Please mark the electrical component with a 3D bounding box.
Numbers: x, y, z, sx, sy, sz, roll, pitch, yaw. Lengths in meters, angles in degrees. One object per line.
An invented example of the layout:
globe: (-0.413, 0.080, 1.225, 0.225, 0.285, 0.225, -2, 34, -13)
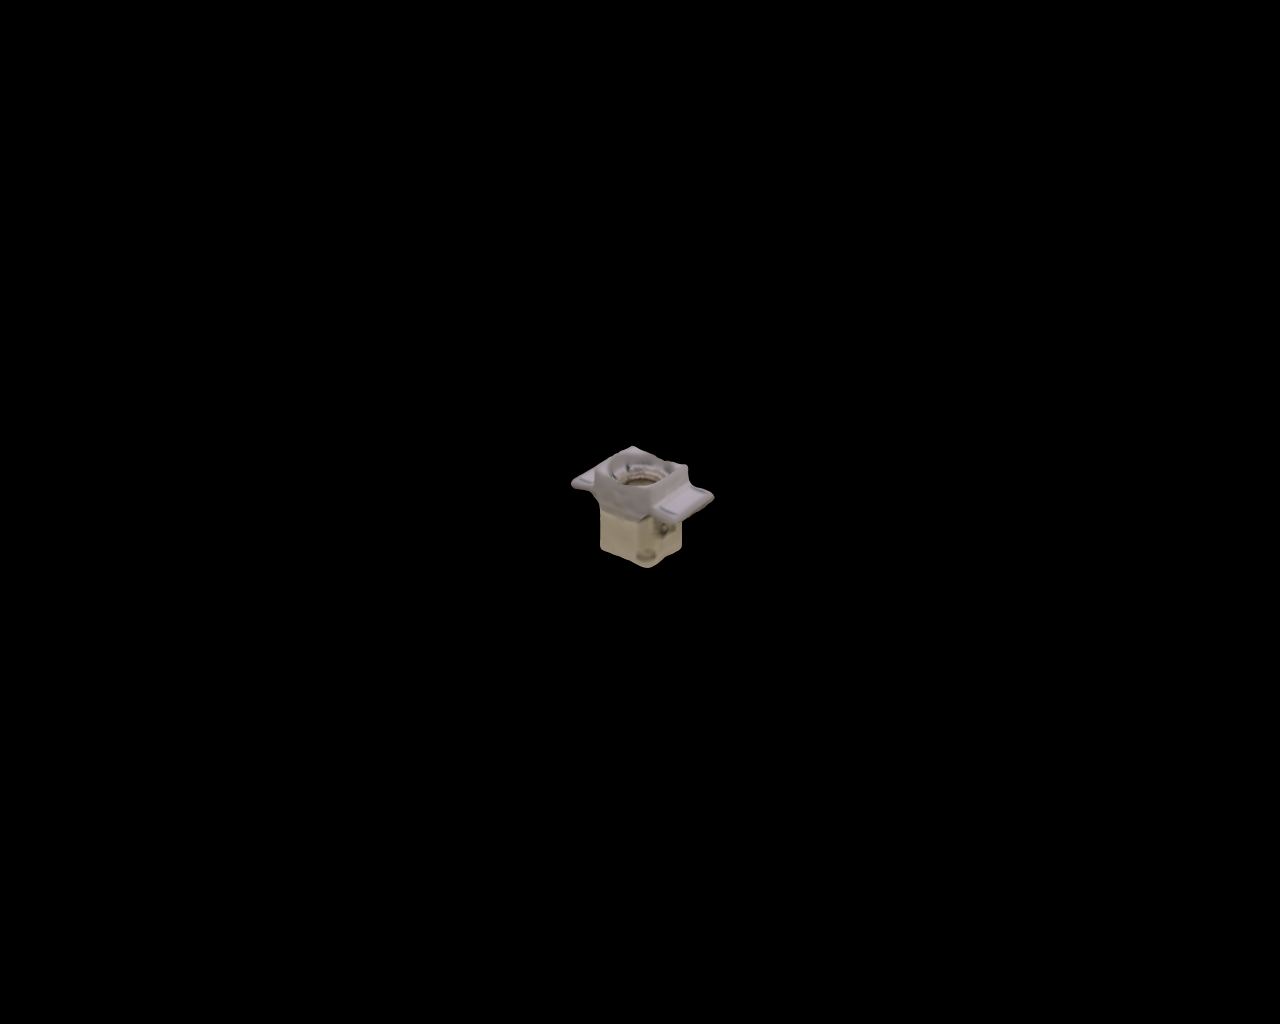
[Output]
electrical component: (0.001, -0.003, 0.650, 0.081, 0.063, 0.042, 22, 37, 34)
